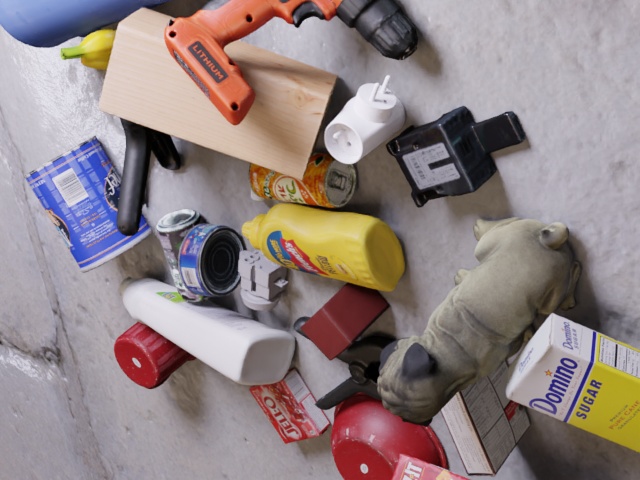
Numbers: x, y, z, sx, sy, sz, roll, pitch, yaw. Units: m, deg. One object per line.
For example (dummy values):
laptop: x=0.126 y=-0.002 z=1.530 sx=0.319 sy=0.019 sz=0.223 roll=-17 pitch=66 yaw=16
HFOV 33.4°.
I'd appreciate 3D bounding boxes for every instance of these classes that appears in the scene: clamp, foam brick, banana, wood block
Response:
clamp: x=0.043 y=0.137 z=1.217 sx=0.172 sy=0.039 sz=0.120 roll=-12 pitch=112 yaw=37
foam brick: x=0.027 y=0.084 z=1.164 sx=0.051 sy=0.078 sz=0.053 roll=47 pitch=138 yaw=2
clamp: x=-0.191 y=-0.119 z=1.147 sx=0.036 sy=0.164 sz=0.210 roll=6 pitch=130 yaw=8
banana: x=-0.238 y=-0.209 z=1.168 sx=0.198 sy=0.069 sz=0.037 roll=-136 pitch=46 yaw=-82
wood block: x=-0.096 y=-0.144 z=1.033 sx=0.206 sy=0.090 sz=0.091 roll=19 pitch=113 yaw=0

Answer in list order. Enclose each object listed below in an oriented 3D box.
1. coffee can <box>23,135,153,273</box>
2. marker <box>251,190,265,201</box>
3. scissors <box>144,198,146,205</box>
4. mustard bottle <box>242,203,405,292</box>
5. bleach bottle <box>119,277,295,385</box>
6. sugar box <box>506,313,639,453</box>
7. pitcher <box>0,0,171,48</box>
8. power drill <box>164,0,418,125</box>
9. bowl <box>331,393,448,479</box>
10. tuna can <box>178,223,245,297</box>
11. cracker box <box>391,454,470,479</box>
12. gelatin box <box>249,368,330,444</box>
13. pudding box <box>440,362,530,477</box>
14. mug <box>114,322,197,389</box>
coffee can: x=-0.288 y=-0.045 z=1.329 sx=0.103 sy=0.102 sz=0.140 roll=-19 pitch=105 yaw=46
marker: x=-0.063 y=-0.096 z=1.160 sx=0.020 sy=0.020 sz=0.121 roll=27 pitch=133 yaw=24
scissors: x=-0.216 y=-0.103 z=1.251 sx=0.016 sy=0.096 sz=0.202 roll=-2 pitch=124 yaw=-5
mustard bottle: x=-0.008 y=0.002 z=1.145 sx=0.192 sy=0.058 sz=0.096 roll=11 pitch=151 yaw=37
bleach bottle: x=-0.156 y=0.103 z=1.336 sx=0.251 sy=0.102 sz=0.068 roll=23 pitch=101 yaw=36
sugar box: x=0.268 y=0.139 z=0.970 sx=0.176 sy=0.048 sz=0.093 roll=20 pitch=136 yaw=-5
pitcher: x=-0.231 y=-0.288 z=1.085 sx=0.243 sy=0.148 sz=0.145 roll=-5 pitch=101 yaw=40
power drill: x=-0.030 y=-0.190 z=0.953 sx=0.184 sy=0.187 sz=0.057 roll=48 pitch=172 yaw=5
bowl: x=0.069 y=0.258 z=1.268 sx=0.162 sy=0.055 sz=0.162 roll=22 pitch=130 yaw=29
tuna can: x=-0.125 y=0.024 z=1.249 sx=0.034 sy=0.086 sz=0.086 roll=5 pitch=121 yaw=37
cracker box: x=0.192 y=0.307 z=1.124 sx=0.214 sy=0.072 sz=0.164 roll=15 pitch=165 yaw=33
gelatin box: x=-0.038 y=0.211 z=1.346 sx=0.073 sy=0.030 sz=0.089 roll=-24 pitch=101 yaw=48
pudding box: x=0.166 y=0.171 z=1.095 sx=0.039 sy=0.089 sz=0.113 roll=-9 pitch=112 yaw=43
mug: x=-0.219 y=0.151 z=1.423 sx=0.093 sy=0.081 sz=0.117 roll=28 pitch=133 yaw=24
